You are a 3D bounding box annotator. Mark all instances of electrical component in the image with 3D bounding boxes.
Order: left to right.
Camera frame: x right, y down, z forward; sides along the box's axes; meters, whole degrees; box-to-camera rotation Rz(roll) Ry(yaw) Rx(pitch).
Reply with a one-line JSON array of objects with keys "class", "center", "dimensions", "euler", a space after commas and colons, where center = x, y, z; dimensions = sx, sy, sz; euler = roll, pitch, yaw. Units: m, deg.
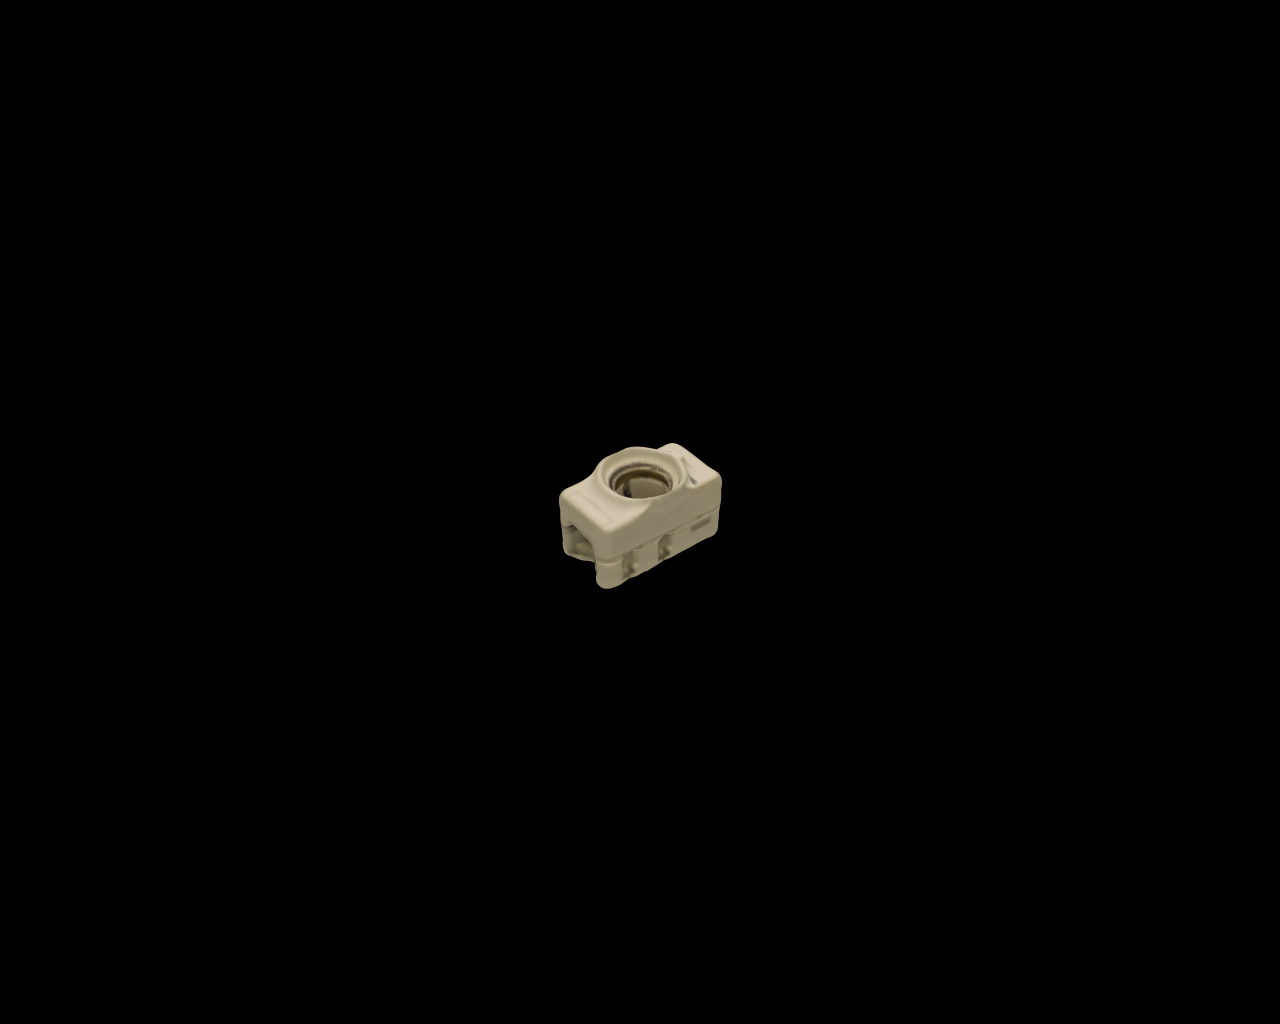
[{"class": "electrical component", "center": [0.001, -0.003, 0.650], "dimensions": [0.090, 0.055, 0.050], "euler": [-26, 46, -28]}]
